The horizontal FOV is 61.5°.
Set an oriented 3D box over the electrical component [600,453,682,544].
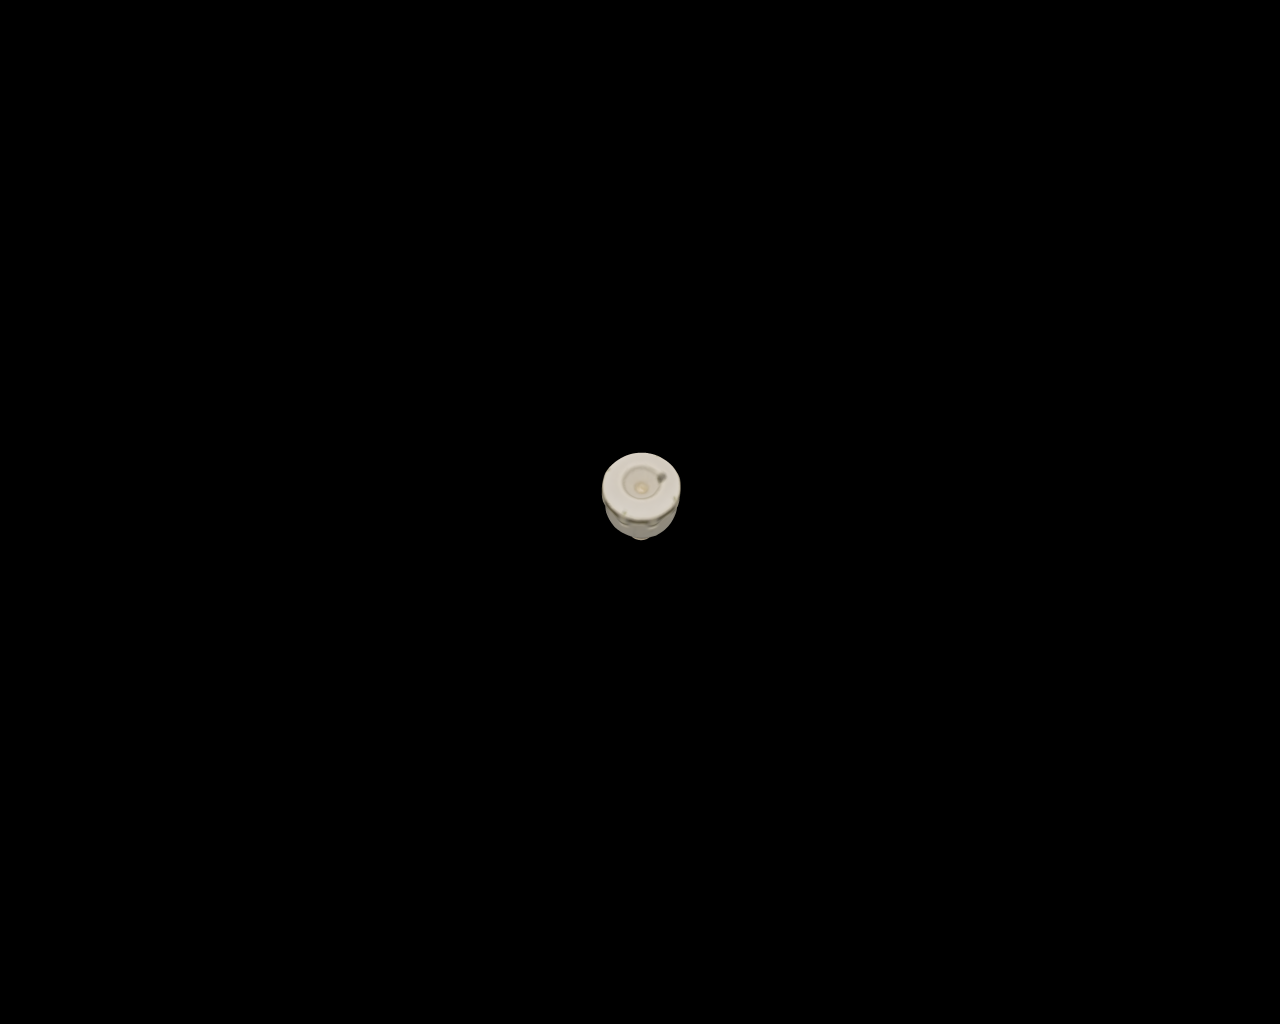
[{"bbox_3d":[0.001,-0.003,0.650,0.048,0.048,0.062,0,-29,0],"label":"electrical component"}]
